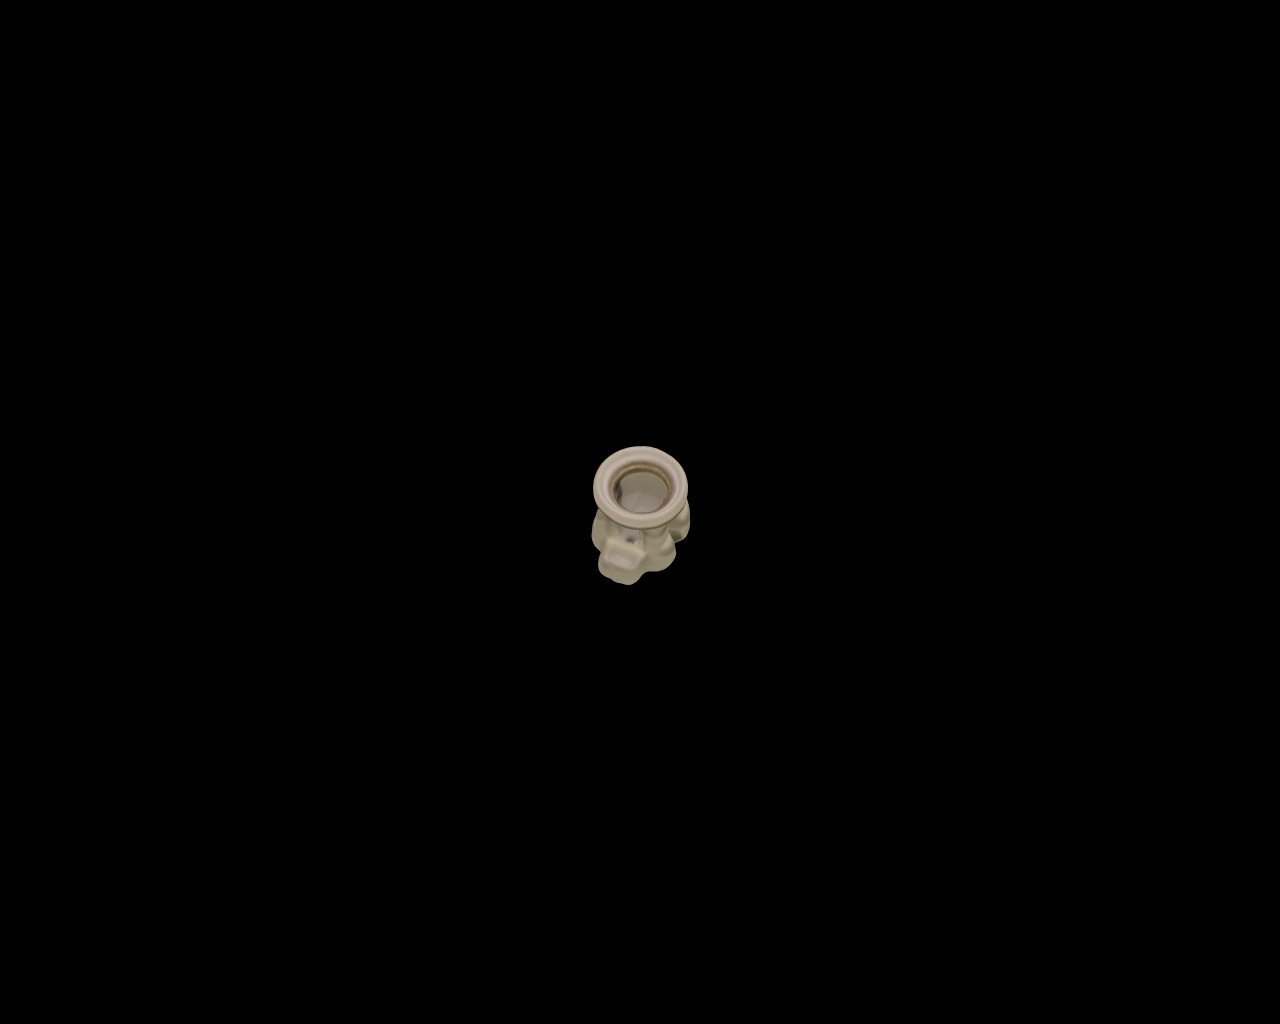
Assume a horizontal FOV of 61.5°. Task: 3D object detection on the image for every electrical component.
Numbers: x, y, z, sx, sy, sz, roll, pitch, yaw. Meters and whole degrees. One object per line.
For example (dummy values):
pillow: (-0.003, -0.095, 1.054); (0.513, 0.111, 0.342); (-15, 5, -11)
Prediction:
electrical component: (0.001, -0.003, 0.650); (0.058, 0.078, 0.056); (21, -32, 14)
